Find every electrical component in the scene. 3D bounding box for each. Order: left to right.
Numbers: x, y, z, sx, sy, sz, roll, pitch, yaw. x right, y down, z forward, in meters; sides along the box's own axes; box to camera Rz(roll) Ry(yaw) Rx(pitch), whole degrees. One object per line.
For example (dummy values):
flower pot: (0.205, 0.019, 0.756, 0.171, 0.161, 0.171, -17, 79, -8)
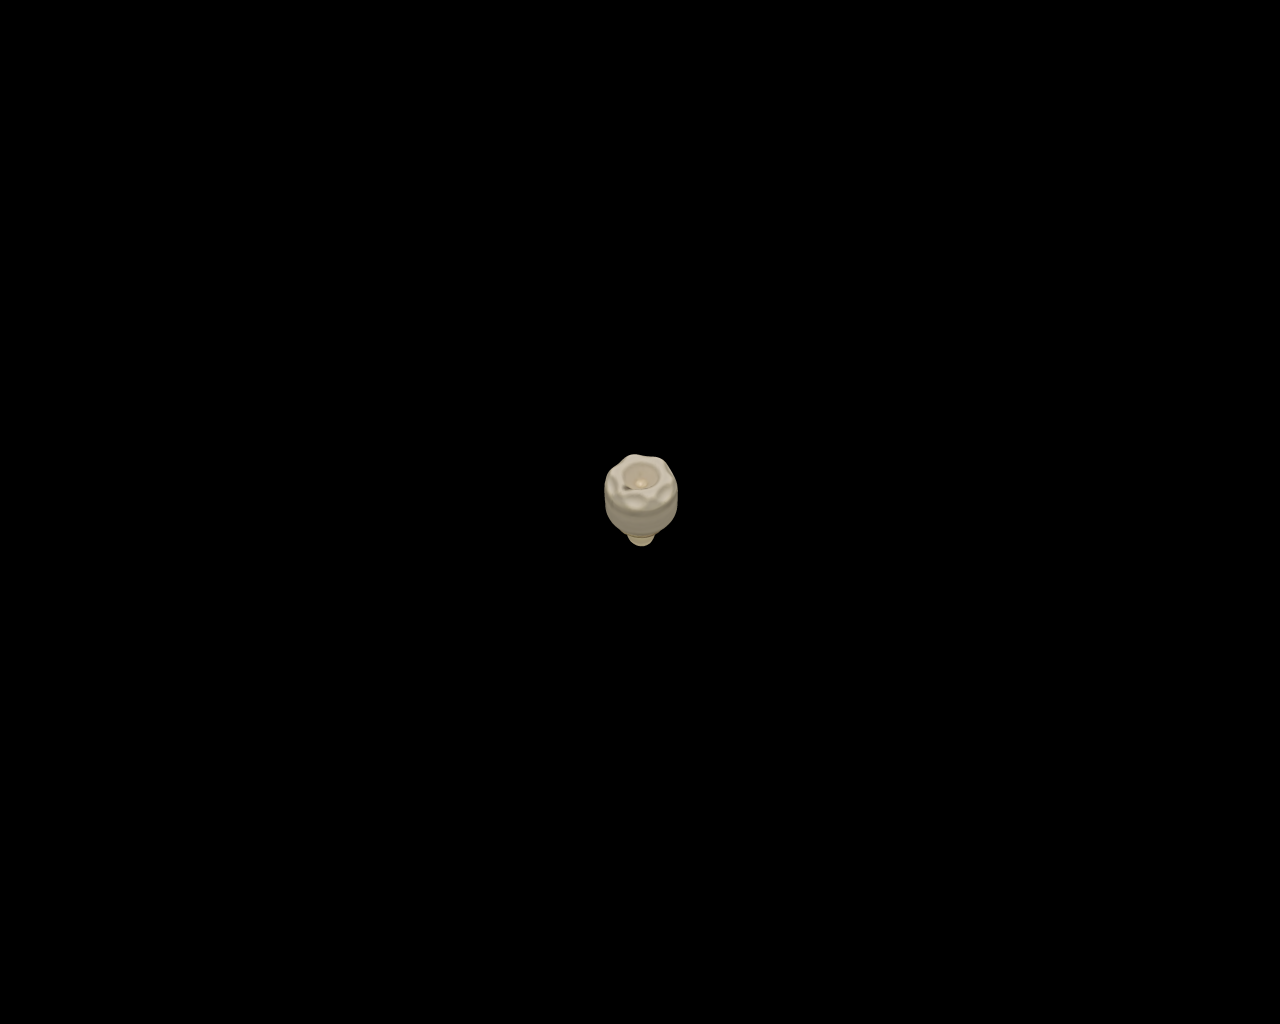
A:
electrical component: (0.001, -0.003, 0.650, 0.043, 0.043, 0.062, 0, -40, 0)
